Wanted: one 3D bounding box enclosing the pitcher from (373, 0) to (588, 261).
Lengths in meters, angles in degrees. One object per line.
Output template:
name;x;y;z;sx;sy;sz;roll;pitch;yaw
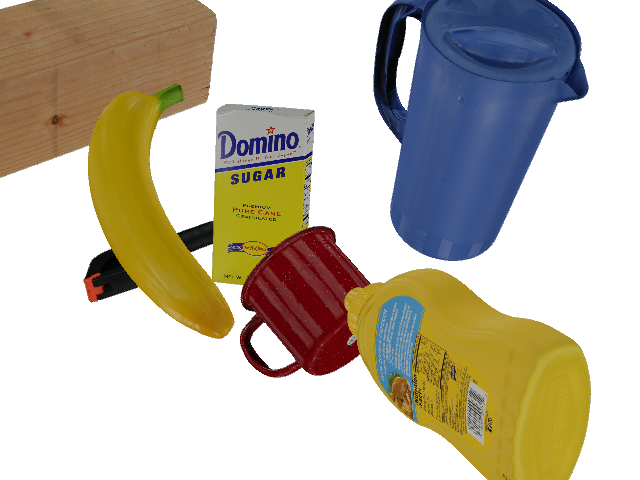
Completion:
pitcher;0.125;-0.102;0.956;0.145;0.149;0.243;-4;-41;-13

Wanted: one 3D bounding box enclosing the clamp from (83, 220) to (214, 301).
clamp;-0.191;0.016;1.191;0.120;0.039;0.171;-4;29;30

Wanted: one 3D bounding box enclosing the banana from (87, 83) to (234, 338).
banana;-0.102;-0.025;0.642;0.069;0.198;0.037;-9;-33;-10

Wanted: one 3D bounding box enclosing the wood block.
wood block;-0.193;-0.138;0.855;0.205;0.091;0.090;-27;53;-38

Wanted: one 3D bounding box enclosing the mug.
mug;-0.010;0.058;0.826;0.117;0.081;0.093;-41;-25;0

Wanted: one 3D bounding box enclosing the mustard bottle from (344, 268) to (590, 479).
mustard bottle;0.074;0.070;0.644;0.058;0.096;0.192;-15;26;-30

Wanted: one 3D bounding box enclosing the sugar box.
sugar box;-0.058;-0.043;1.056;0.093;0.176;0.048;5;16;10
